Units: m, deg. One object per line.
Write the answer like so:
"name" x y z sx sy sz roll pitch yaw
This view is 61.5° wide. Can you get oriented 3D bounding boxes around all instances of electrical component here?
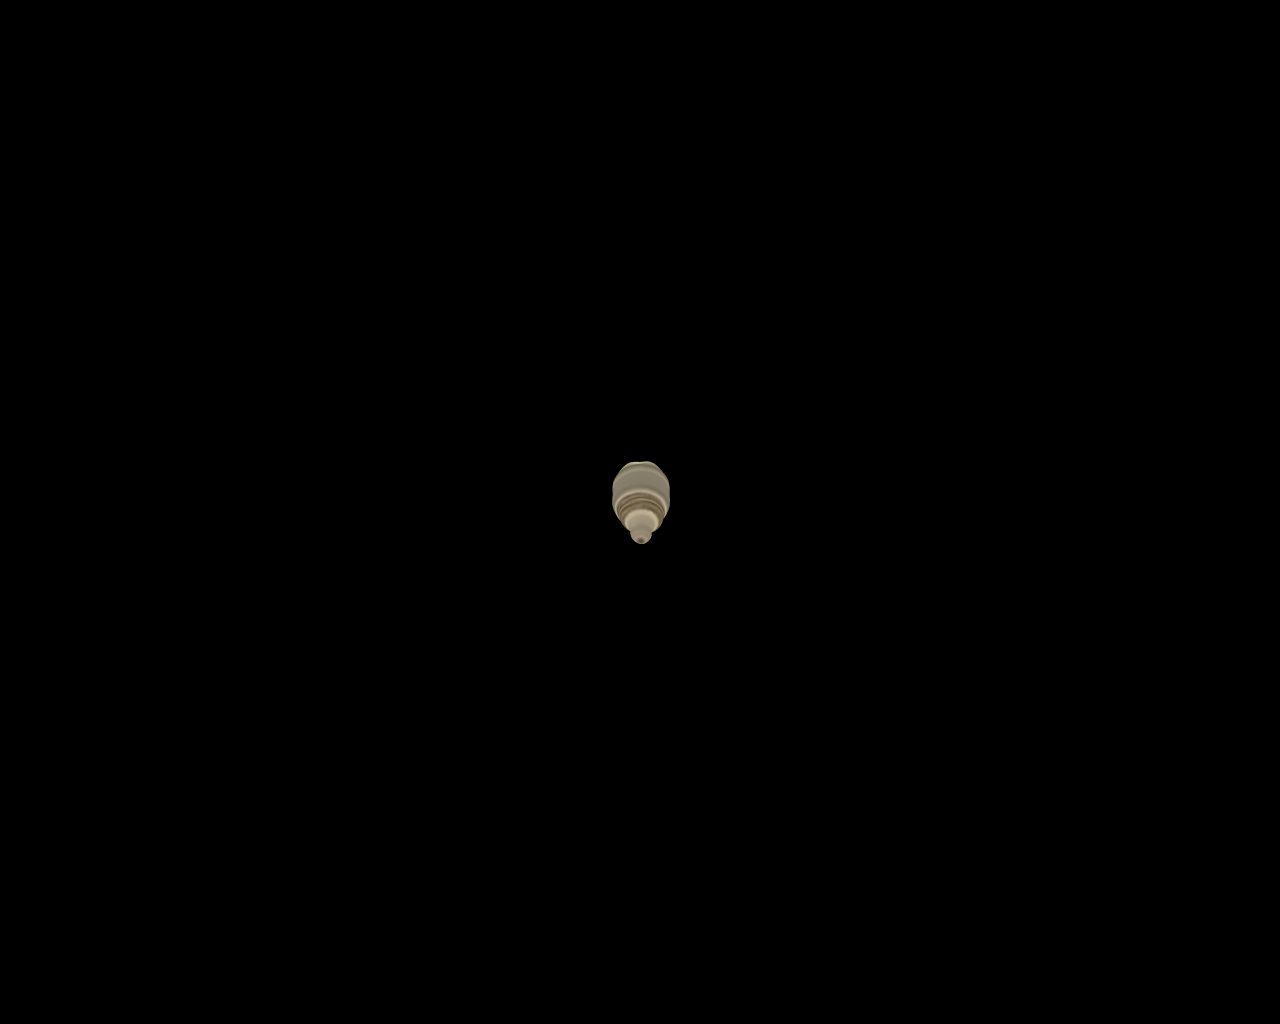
"electrical component" 0.001 -0.003 0.650 0.035 0.035 0.061 0 41 0
